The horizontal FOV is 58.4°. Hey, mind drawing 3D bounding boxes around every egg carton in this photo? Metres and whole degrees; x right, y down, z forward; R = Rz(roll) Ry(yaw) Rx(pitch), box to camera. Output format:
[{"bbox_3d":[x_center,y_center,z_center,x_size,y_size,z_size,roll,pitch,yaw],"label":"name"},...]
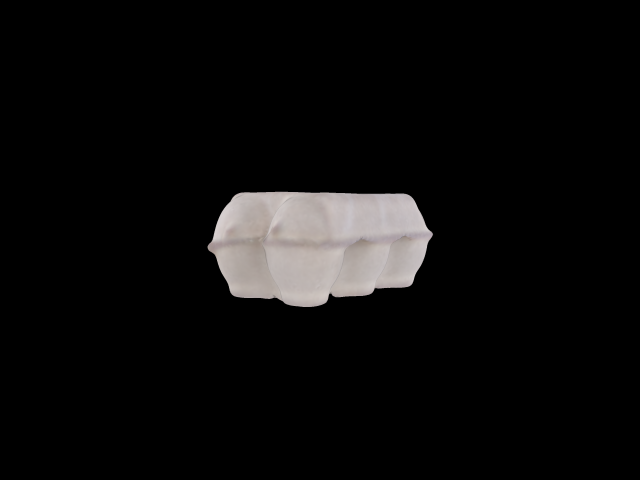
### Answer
[{"bbox_3d":[0.004,0.001,0.400,0.107,0.069,0.151,4,6,40],"label":"egg carton"}]
